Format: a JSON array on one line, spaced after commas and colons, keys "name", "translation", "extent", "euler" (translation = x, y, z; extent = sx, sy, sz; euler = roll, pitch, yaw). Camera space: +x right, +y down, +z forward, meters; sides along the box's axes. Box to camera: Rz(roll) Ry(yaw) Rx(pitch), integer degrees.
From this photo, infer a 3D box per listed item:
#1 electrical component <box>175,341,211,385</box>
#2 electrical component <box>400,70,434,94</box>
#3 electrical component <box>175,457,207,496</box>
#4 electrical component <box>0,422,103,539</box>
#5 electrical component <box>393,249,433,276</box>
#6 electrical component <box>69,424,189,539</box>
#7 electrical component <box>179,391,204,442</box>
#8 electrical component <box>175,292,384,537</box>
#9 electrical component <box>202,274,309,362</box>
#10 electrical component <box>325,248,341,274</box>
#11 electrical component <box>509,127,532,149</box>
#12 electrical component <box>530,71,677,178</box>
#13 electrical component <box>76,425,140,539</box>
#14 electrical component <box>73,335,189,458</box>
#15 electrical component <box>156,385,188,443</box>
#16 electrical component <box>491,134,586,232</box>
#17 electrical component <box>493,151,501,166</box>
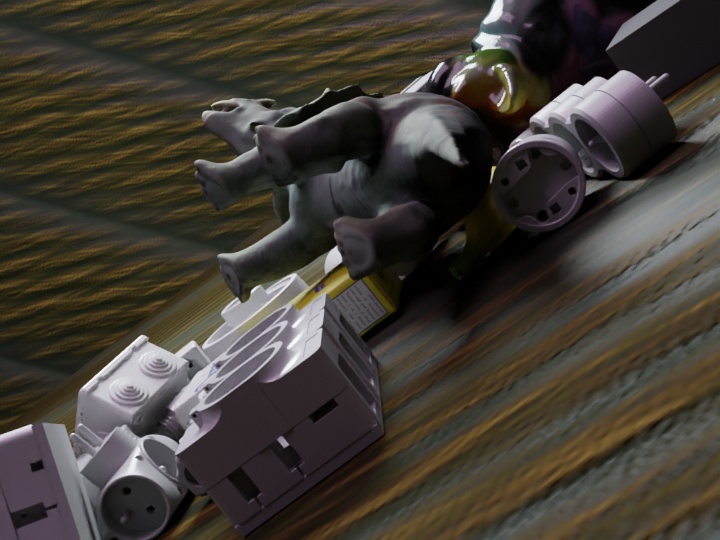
[{"name": "electrical component", "translation": [-0.164, 0.102, 0.987], "extent": [0.066, 0.047, 0.077], "euler": [-39, 8, -6]}, {"name": "electrical component", "translation": [0.079, -0.123, 0.980], "extent": [0.056, 0.108, 0.108], "euler": [-29, 12, 37]}, {"name": "electrical component", "translation": [-0.085, 0.109, 0.653], "extent": [0.035, 0.035, 0.061], "euler": [-33, 7, 29]}, {"name": "electrical component", "translation": [-0.196, 0.142, 0.630], "extent": [0.062, 0.089, 0.150], "euler": [-19, -5, -13]}, {"name": "electrical component", "translation": [0.041, -0.027, 0.847], "extent": [0.040, 0.040, 0.078], "euler": [-31, 11, 42]}, {"name": "electrical component", "translation": [-0.149, 0.125, 0.678], "extent": [0.044, 0.079, 0.077], "euler": [-49, 7, 7]}, {"name": "electrical component", "translation": [-0.092, 0.098, 0.715], "extent": [0.062, 0.048, 0.048], "euler": [-45, 8, -4]}, {"name": "electrical component", "translation": [-0.042, 0.069, 0.592], "extent": [0.089, 0.061, 0.150], "euler": [-37, 8, 5]}, {"name": "electrical component", "translation": [-0.080, 0.047, 0.887], "extent": [0.108, 0.060, 0.108], "euler": [-37, 8, 6]}, {"name": "electrical component", "translation": [0.000, 0.000, 0.875], "extent": [0.044, 0.044, 0.065], "euler": [-39, 13, -10]}, {"name": "electrical component", "translation": [0.143, -0.095, 0.781], "extent": [0.078, 0.040, 0.040], "euler": [-42, 9, -23]}, {"name": "electrical component", "translation": [0.163, -0.100, 0.679], "extent": [0.074, 0.052, 0.138], "euler": [-38, 8, -3]}, {"name": "electrical component", "translation": [-0.191, 0.162, 0.764], "extent": [0.100, 0.048, 0.099], "euler": [-37, 8, 3]}, {"name": "electrical component", "translation": [-0.182, 0.115, 0.861], "extent": [0.099, 0.048, 0.099], "euler": [-49, -22, -53]}, {"name": "electrical component", "translation": [-0.141, 0.119, 0.842], "extent": [0.061, 0.035, 0.035], "euler": [-43, 9, -21]}, {"name": "electrical component", "translation": [0.110, -0.055, 0.655], "extent": [0.055, 0.055, 0.047], "euler": [-35, 5, 19]}, {"name": "electrical component", "translation": [0.123, -0.123, 0.945], "extent": [0.042, 0.063, 0.081], "euler": [-31, 11, 38]}]
